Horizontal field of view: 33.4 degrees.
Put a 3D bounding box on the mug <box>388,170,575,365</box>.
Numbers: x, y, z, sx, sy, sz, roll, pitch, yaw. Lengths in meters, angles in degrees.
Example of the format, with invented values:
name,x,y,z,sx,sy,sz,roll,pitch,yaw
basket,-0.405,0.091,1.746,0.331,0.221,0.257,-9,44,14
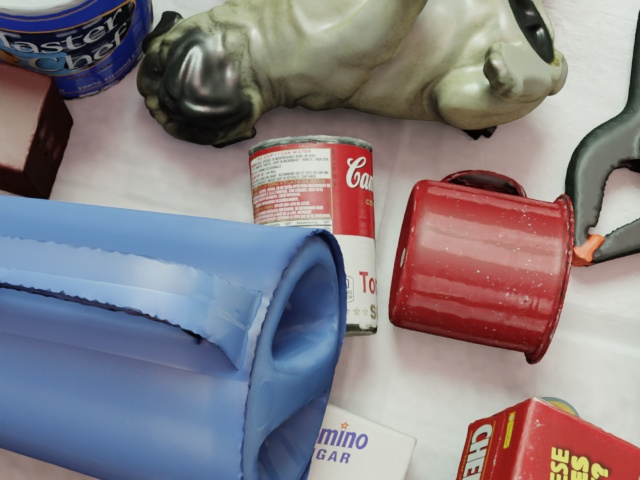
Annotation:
name,x,y,z,sx,sy,sz,roll,pitch,yaw
mug,0.085,0.005,0.579,0.081,0.093,0.117,11,51,0

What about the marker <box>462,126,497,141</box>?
name,x,y,z,sx,sy,sz,roll,pitch,yaw
marker,0.050,-0.096,0.619,0.121,0.020,0.020,33,79,0

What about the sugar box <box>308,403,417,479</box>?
name,x,y,z,sx,sy,sz,roll,pitch,yaw
sugar box,-0.023,0.170,0.557,0.093,0.048,0.176,22,76,-1

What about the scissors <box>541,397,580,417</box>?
name,x,y,z,sx,sy,sz,roll,pitch,yaw
scissors,0.074,0.128,0.560,0.201,0.016,0.096,7,69,-24

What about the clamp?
name,x,y,z,sx,sy,sz,roll,pitch,yaw
clamp,0.207,-0.049,0.617,0.120,0.039,0.171,29,84,12

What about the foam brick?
name,x,y,z,sx,sy,sz,roll,pitch,yaw
foam brick,-0.166,-0.058,0.561,0.051,0.078,0.053,16,80,-2

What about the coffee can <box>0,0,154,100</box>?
name,x,y,z,sx,sy,sz,roll,pitch,yaw
coffee can,-0.139,-0.140,0.544,0.102,0.140,0.103,1,81,-6

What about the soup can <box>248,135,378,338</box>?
name,x,y,z,sx,sy,sz,roll,pitch,yaw
soup can,-0.004,0.001,0.574,0.068,0.068,0.102,-1,82,-6

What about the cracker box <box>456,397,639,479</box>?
name,x,y,z,sx,sy,sz,roll,pitch,yaw
cracker box,0.158,0.197,0.521,0.213,0.072,0.164,26,61,-13

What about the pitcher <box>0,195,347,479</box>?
name,x,y,z,sx,sy,sz,roll,pitch,yaw
pitcher,-0.118,0.038,0.488,0.243,0.144,0.149,9,117,16
